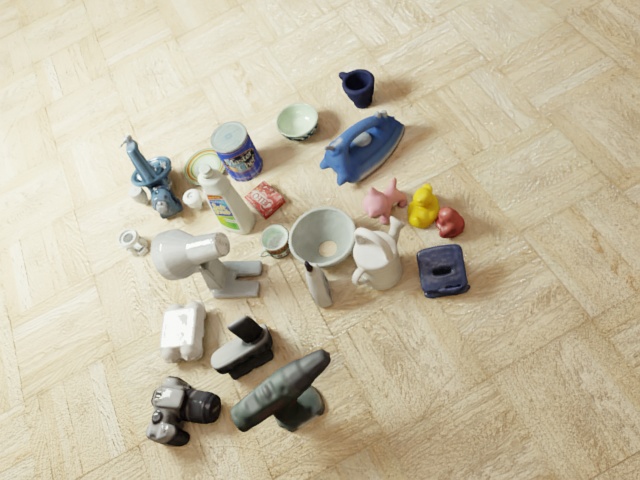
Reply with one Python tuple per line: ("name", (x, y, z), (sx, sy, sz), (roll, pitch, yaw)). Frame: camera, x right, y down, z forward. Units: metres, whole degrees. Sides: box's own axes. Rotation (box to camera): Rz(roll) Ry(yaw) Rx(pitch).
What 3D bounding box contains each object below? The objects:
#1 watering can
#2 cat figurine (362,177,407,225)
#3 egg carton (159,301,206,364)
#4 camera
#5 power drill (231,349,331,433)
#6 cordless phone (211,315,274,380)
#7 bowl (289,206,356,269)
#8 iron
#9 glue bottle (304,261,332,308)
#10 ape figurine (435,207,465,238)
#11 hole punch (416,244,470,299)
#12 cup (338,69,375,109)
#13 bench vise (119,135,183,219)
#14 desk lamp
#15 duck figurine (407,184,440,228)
("watering can", (0.129, 0.023, 1.291), (0.100, 0.194, 0.173), (9, 64, 19))
("cat figurine", (0.151, -0.098, 1.398), (0.067, 0.118, 0.128), (34, 74, 28))
("egg carton", (-0.326, 0.221, 1.371), (0.107, 0.069, 0.150), (-9, 60, 10))
("camera", (-0.297, 0.377, 1.257), (0.136, 0.101, 0.143), (3, 62, 16))
("power drill", (-0.060, 0.317, 1.166), (0.229, 0.209, 0.075), (-32, 58, -4))
("cordless phone", (-0.188, 0.225, 1.265), (0.147, 0.185, 0.094), (-33, 58, -5))
("bowl", (0.013, 0.005, 1.402), (0.167, 0.075, 0.167), (-6, 60, 11))
("iron", (0.115, -0.264, 1.487), (0.258, 0.142, 0.118), (-39, 59, -9))
("glue bottle", (-0.010, 0.089, 1.302), (0.037, 0.173, 0.078), (-14, 59, 7))
("ape figurine", (0.301, -0.048, 1.347), (0.076, 0.092, 0.078), (17, 67, 23))
("hole punch", (0.277, 0.071, 1.287), (0.108, 0.091, 0.101), (-10, 59, 9))
("cup", (0.103, -0.420, 1.606), (0.117, 0.095, 0.092), (34, 74, 28))
("bench vise", (-0.444, -0.175, 1.536), (0.121, 0.220, 0.206), (-40, 59, -9))
("desk lamp", (-0.267, 0.050, 1.367), (0.203, 0.214, 0.118), (-4, 60, 13))
("duck figurine", (0.248, -0.087, 1.386), (0.077, 0.086, 0.105), (17, 67, 23))
